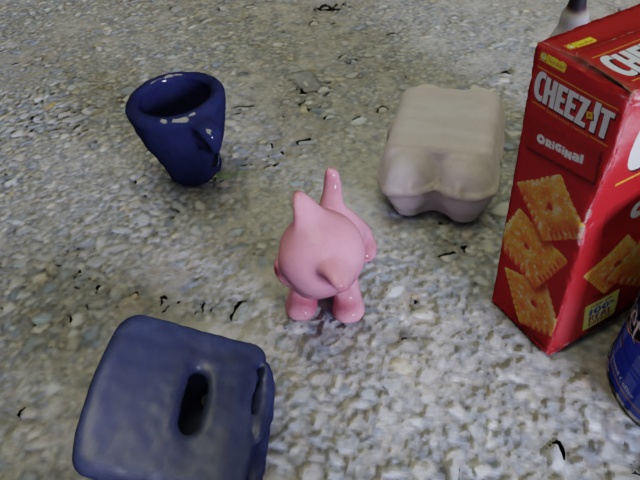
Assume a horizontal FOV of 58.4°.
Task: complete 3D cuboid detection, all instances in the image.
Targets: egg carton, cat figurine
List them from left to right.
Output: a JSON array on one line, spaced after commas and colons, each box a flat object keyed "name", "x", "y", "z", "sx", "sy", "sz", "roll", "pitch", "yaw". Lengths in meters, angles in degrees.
[{"name": "cat figurine", "x": 0.004, "y": 0.002, "z": 0.422, "sx": 0.067, "sy": 0.118, "sz": 0.128, "roll": 3, "pitch": 46, "yaw": 10}, {"name": "egg carton", "x": 0.113, "y": -0.085, "z": 0.526, "sx": 0.107, "sy": 0.069, "sz": 0.150, "roll": 7, "pitch": 47, "yaw": 14}]

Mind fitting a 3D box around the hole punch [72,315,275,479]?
[{"name": "hole punch", "x": -0.080, "y": 0.105, "z": 0.350, "sx": 0.101, "sy": 0.091, "sz": 0.108, "roll": -1, "pitch": 46, "yaw": 6}]

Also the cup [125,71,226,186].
[{"name": "cup", "x": -0.120, "y": -0.094, "z": 0.545, "sx": 0.092, "sy": 0.095, "sz": 0.117, "roll": -32, "pitch": 51, "yaw": -23}]

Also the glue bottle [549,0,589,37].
[{"name": "glue bottle", "x": 0.212, "y": -0.147, "z": 0.502, "sx": 0.037, "sy": 0.173, "sz": 0.078, "roll": 14, "pitch": 49, "yaw": 20}]
